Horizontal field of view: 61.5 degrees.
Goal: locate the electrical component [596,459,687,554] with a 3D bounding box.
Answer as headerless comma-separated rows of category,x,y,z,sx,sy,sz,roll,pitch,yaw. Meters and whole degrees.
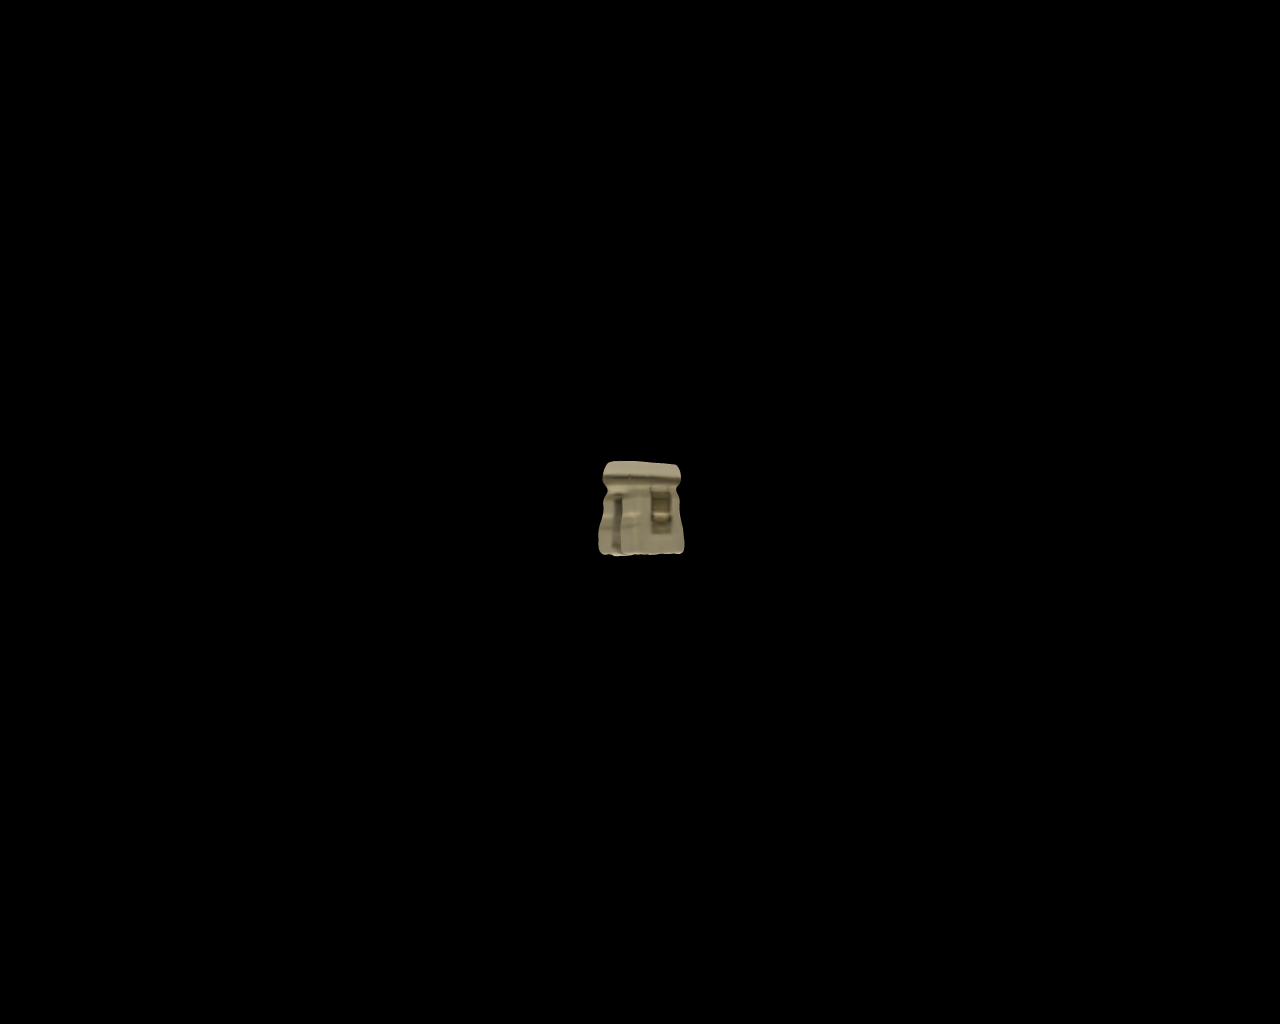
electrical component,0.001,-0.003,0.650,0.048,0.055,0.066,2,-3,-36
